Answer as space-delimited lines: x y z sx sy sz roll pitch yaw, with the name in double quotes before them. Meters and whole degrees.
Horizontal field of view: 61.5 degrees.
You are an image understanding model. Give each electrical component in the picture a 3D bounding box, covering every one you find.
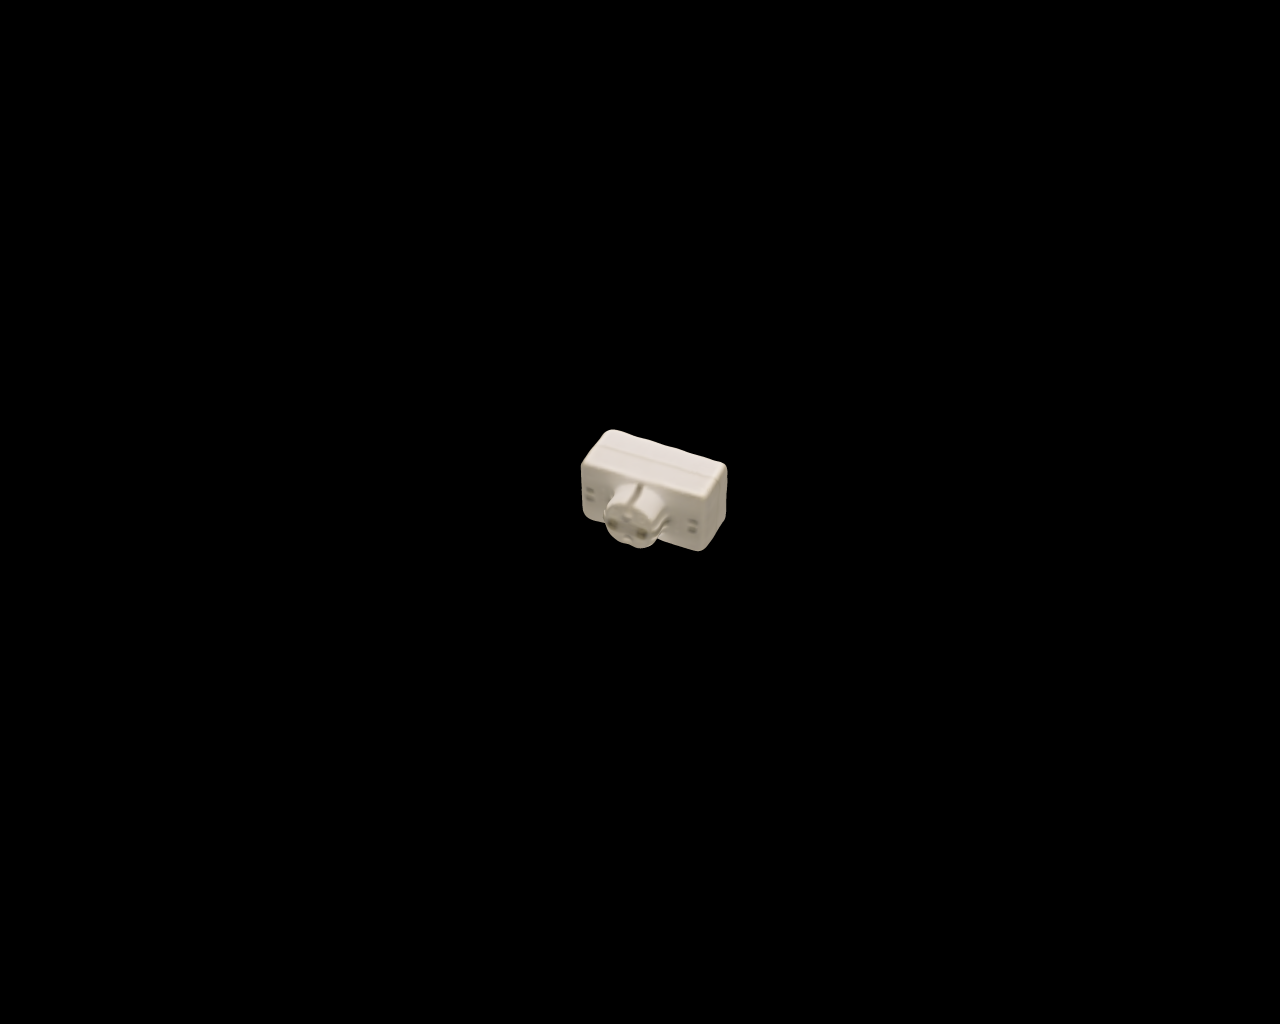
"electrical component" 0.001 -0.003 0.650 0.083 0.047 0.076 18 44 19
